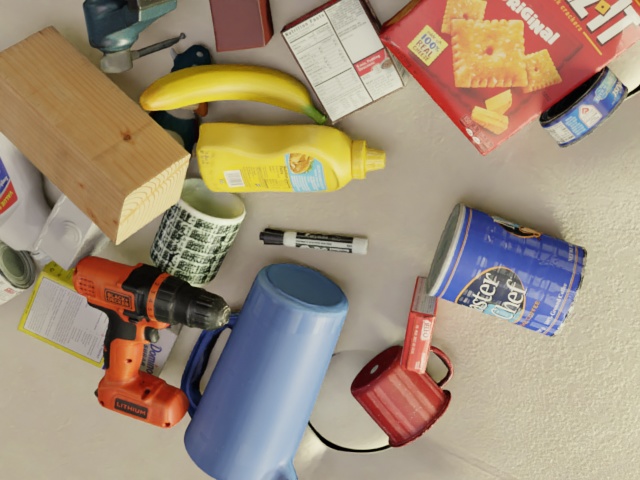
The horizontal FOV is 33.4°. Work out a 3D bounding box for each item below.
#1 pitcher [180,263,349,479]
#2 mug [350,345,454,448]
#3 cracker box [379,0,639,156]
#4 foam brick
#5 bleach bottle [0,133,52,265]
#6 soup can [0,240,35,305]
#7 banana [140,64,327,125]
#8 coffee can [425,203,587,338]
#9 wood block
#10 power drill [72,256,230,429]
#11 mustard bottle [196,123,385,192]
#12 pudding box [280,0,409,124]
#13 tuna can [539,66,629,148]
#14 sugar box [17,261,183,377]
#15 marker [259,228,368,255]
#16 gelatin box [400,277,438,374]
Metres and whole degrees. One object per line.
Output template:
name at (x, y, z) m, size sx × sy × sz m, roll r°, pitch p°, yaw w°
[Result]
pitcher at (-0.066, 0.147, 1.213) m, size 0.149 × 0.145 × 0.243 m, roll 16°, pitch 113°, yaw -13°
mug at (0.098, 0.167, 1.212) m, size 0.117 × 0.093 × 0.081 m, roll -40°, pitch 99°, yaw 6°
cracker box at (0.189, -0.208, 1.028) m, size 0.214 × 0.072 × 0.164 m, roll -37°, pitch 104°, yaw 22°
foam brick at (-0.080, -0.235, 1.073) m, size 0.053 × 0.051 × 0.078 m, roll -2°, pitch 114°, yaw 10°
bleach bottle at (-0.358, -0.085, 1.184) m, size 0.103 × 0.068 × 0.251 m, roll -21°, pitch 112°, yaw 19°
soup can at (-0.393, 0.048, 1.247) m, size 0.102 × 0.068 × 0.068 m, roll -28°, pitch 107°, yaw 19°
banana at (-0.090, -0.153, 1.083) m, size 0.197 × 0.070 × 0.037 m, roll 1°, pitch 126°, yaw -23°
coffee can at (0.194, 0.032, 1.121) m, size 0.140 × 0.102 × 0.103 m, roll 19°, pitch 116°, yaw 0°
wood block at (-0.241, -0.108, 1.086) m, size 0.206 × 0.090 × 0.090 m, roll 43°, pitch 146°, yaw 12°
power drill at (-0.184, 0.115, 1.177) m, size 0.185 × 0.057 × 0.188 m, roll 16°, pitch 122°, yaw 20°
mustard bottle at (-0.028, -0.085, 1.118) m, size 0.192 × 0.058 × 0.096 m, roll 1°, pitch 152°, yaw 8°
pudding box at (0.025, -0.187, 1.085) m, size 0.090 × 0.039 × 0.113 m, roll -25°, pitch 106°, yaw 18°
tuna can at (0.257, -0.132, 1.044) m, size 0.033 × 0.086 × 0.086 m, roll 45°, pitch 114°, yaw -9°
sugar box at (-0.258, 0.100, 1.262) m, size 0.176 × 0.048 × 0.093 m, roll 25°, pitch 116°, yaw -7°
marker at (-0.008, 0.001, 1.187) m, size 0.121 × 0.020 × 0.020 m, roll 6°, pitch 115°, yaw 7°
gelatin box at (0.111, 0.093, 1.170) m, size 0.030 × 0.089 × 0.073 m, roll 10°, pitch 116°, yaw 5°
